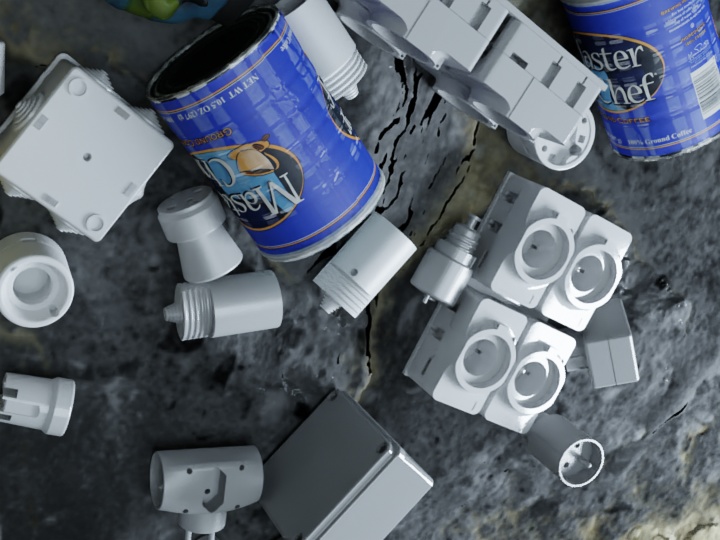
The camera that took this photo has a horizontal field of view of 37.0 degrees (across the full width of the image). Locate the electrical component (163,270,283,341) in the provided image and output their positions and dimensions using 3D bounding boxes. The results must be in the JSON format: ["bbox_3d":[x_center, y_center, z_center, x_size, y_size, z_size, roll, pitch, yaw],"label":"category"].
[{"bbox_3d":[-0.101,0.026,0.777,0.081,0.043,0.043,-8,110,-22],"label":"electrical component"}]

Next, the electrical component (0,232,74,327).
[{"bbox_3d":[-0.219,0.007,0.714,0.055,0.047,0.055,-8,110,-22],"label":"electrical component"}]

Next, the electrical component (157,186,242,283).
[{"bbox_3d":[-0.113,-0.025,0.753,0.045,0.045,0.055,-27,116,-14],"label":"electrical component"}]

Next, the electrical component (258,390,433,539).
[{"bbox_3d":[-0.017,0.163,0.825,0.108,0.109,0.056,-47,122,-4],"label":"electrical component"}]

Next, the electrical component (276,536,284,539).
[{"bbox_3d":[-0.049,0.250,0.871,0.096,0.061,0.061,-29,117,-5],"label":"electrical component"}]

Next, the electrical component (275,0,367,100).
[{"bbox_3d":[-0.026,-0.153,0.750,0.043,0.043,0.081,-41,119,-7],"label":"electrical component"}]

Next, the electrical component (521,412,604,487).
[{"bbox_3d":[0.167,0.147,0.919,0.043,0.081,0.043,-7,110,-21],"label":"electrical component"}]

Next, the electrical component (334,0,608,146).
[{"bbox_3d":[0.068,-0.161,0.755,0.186,0.105,0.060,31,93,-30],"label":"electrical component"}]

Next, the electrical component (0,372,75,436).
[{"bbox_3d":[-0.225,0.092,0.746,0.046,0.040,0.040,14,101,-21],"label":"electrical component"}]

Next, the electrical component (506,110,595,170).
[{"bbox_3d":[0.147,-0.110,0.842,0.055,0.047,0.055,-8,110,-22],"label":"electrical component"}]

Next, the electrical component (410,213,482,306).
[{"bbox_3d":[0.072,-0.008,0.846,0.040,0.040,0.078,27,95,-29],"label":"electrical component"}]

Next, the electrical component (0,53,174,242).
[{"bbox_3d":[-0.183,-0.078,0.701,0.100,0.048,0.099,39,88,-31],"label":"electrical component"}]

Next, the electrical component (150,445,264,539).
[{"bbox_3d":[-0.119,0.173,0.819,0.077,0.043,0.079,1,108,-25],"label":"electrical component"}]

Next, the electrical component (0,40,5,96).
[{"bbox_3d":[-0.242,-0.112,0.667,0.040,0.040,0.078,-1,107,-24],"label":"electrical component"}]

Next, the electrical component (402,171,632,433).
[{"bbox_3d":[0.131,0.030,0.874,0.105,0.060,0.186,24,96,-29],"label":"electrical component"}]

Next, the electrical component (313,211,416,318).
[{"bbox_3d":[0.000,0.000,0.814,0.081,0.043,0.043,-48,120,-3],"label":"electrical component"}]

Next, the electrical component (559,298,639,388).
[{"bbox_3d":[0.192,0.065,0.917,0.077,0.065,0.047,-11,115,10],"label":"electrical component"}]
